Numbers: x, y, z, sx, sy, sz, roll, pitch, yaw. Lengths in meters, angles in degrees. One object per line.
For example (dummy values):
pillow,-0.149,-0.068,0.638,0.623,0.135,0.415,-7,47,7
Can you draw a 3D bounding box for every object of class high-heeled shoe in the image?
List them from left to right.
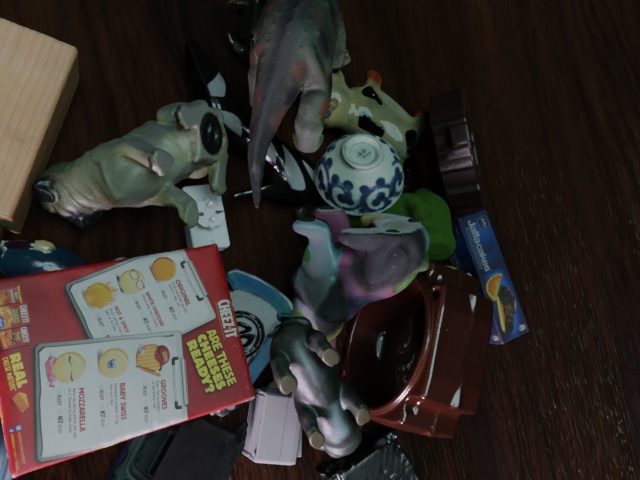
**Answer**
high-heeled shoe,-0.084,-0.159,0.726,0.145,0.086,0.248,-19,92,-28

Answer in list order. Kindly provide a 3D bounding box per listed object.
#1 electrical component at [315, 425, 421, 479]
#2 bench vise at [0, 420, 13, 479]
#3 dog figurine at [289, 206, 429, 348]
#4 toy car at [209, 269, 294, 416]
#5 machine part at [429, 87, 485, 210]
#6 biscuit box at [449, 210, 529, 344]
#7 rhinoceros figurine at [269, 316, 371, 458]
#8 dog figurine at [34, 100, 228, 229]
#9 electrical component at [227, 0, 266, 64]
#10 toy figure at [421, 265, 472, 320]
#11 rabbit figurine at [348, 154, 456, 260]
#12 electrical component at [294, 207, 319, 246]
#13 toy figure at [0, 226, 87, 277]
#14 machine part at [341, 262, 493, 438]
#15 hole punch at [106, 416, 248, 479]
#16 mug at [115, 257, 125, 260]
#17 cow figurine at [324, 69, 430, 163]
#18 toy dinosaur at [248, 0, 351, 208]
electrical component,0.075,0.333,0.709,0.115,0.058,0.134,-28,91,-23
bench vise,-0.301,0.155,0.549,0.240,0.129,0.223,12,70,-33
dog figurine,0.031,0.073,0.668,0.192,0.108,0.219,9,111,14
toy car,-0.107,0.123,0.644,0.109,0.103,0.161,30,73,-6
machine part,0.203,-0.133,0.799,0.056,0.179,0.179,-10,82,18
biscuit box,0.252,0.057,0.835,0.063,0.059,0.202,-18,87,-25
rhinoceros figurine,-0.002,0.176,0.604,0.073,0.112,0.190,-32,115,-15
dog figurine,-0.218,-0.094,0.627,0.172,0.191,0.121,-59,145,-49
electrical component,-0.092,-0.302,0.770,0.078,0.045,0.102,10,77,-50
toy figure,0.190,0.127,0.785,0.089,0.082,0.180,5,81,-26
rabbit figurine,0.093,-0.041,0.755,0.170,0.121,0.159,12,70,-15
electrical component,-0.002,-0.002,0.736,0.021,0.063,0.094,-34,111,-31
toy figure,-0.342,0.020,0.590,0.154,0.058,0.064,21,85,-19
machine part,0.113,0.135,0.682,0.087,0.201,0.201,23,72,-20
hole punch,-0.164,0.252,0.616,0.115,0.092,0.142,51,56,-44
mug,-0.221,0.080,0.620,0.107,0.081,0.109,-45,99,-16
cow figurine,0.057,-0.180,0.789,0.195,0.085,0.127,34,63,-15
toy dinosaur,-0.028,-0.242,0.630,0.131,0.192,0.405,1,50,5
